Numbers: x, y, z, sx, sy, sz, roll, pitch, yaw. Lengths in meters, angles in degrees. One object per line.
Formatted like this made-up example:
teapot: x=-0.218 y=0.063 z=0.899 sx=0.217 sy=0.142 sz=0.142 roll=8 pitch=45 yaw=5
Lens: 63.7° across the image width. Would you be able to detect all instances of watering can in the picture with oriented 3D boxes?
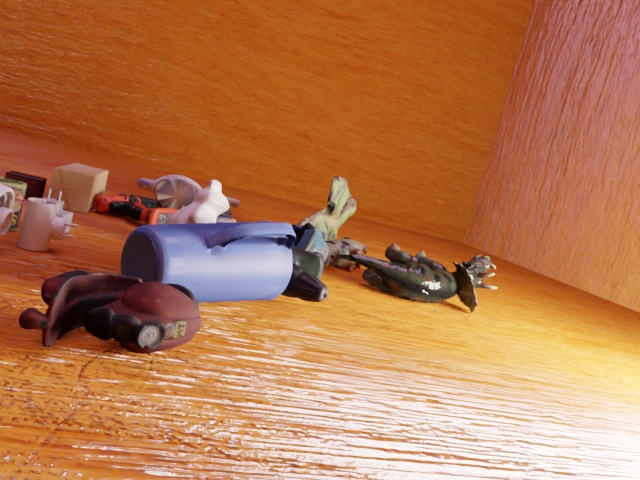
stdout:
watering can: x=-0.412 y=-0.145 z=1.664 sx=0.347 sy=0.103 sz=0.226 roll=12 pitch=9 yaw=-20

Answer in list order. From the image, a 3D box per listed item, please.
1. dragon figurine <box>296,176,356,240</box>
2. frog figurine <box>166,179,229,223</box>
dragon figurine: x=0.005 y=-0.076 z=1.502 sx=0.123 sy=0.241 sz=0.410 roll=23 pitch=7 yaw=24
frog figurine: x=-0.255 y=-0.051 z=1.079 sx=0.122 sy=0.159 sz=0.138 roll=11 pitch=7 yaw=-20
